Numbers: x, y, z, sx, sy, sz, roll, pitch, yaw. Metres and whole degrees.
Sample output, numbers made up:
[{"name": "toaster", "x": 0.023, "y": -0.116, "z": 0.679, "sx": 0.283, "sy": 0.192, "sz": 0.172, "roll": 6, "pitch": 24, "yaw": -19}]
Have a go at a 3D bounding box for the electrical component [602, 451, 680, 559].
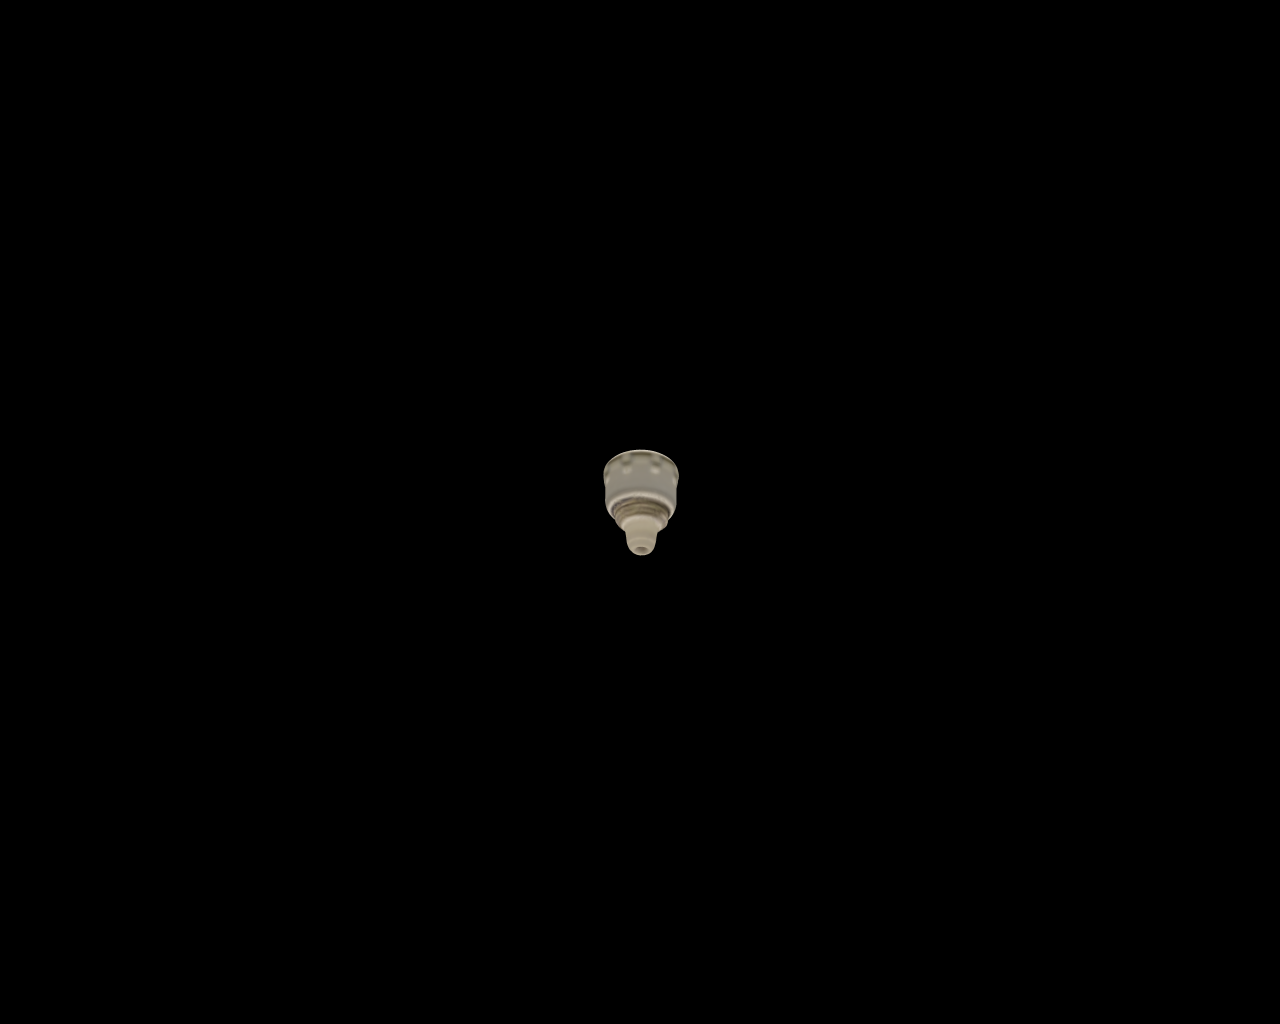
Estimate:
[{"name": "electrical component", "x": 0.001, "y": -0.003, "z": 0.650, "sx": 0.048, "sy": 0.062, "sz": 0.048, "roll": 0, "pitch": -31, "yaw": 0}]
